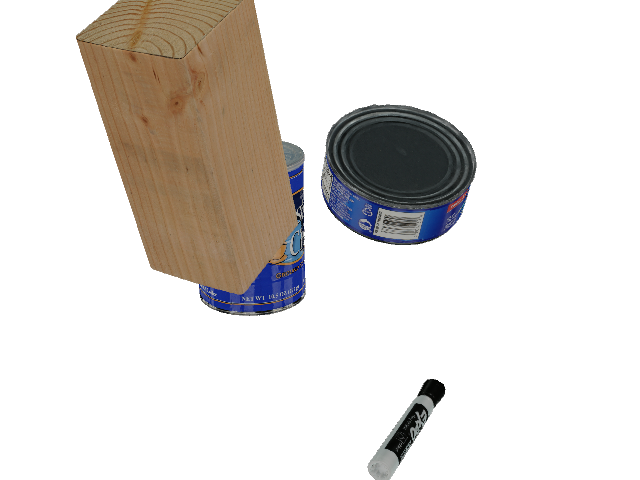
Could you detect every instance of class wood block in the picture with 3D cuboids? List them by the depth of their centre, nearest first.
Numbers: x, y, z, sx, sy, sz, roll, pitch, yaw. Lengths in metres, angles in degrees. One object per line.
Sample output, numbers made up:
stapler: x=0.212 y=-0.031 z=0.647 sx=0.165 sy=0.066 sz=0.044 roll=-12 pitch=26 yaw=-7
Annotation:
wood block: x=-0.089 y=-0.072 z=0.768 sx=0.090 sy=0.206 sz=0.090 roll=15 pitch=47 yaw=27

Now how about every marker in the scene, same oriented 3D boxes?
marker: x=0.068 y=0.141 z=0.811 sx=0.020 sy=0.020 sz=0.121 roll=0 pitch=24 yaw=28

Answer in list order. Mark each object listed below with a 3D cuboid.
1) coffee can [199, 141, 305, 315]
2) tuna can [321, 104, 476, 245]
coffee can: x=-0.065 y=-0.014 z=0.999 sx=0.103 sy=0.140 sz=0.103 roll=0 pitch=22 yaw=0
tuna can: x=0.044 y=-0.038 z=0.610 sx=0.086 sy=0.086 sz=0.034 roll=0 pitch=-43 yaw=-9
